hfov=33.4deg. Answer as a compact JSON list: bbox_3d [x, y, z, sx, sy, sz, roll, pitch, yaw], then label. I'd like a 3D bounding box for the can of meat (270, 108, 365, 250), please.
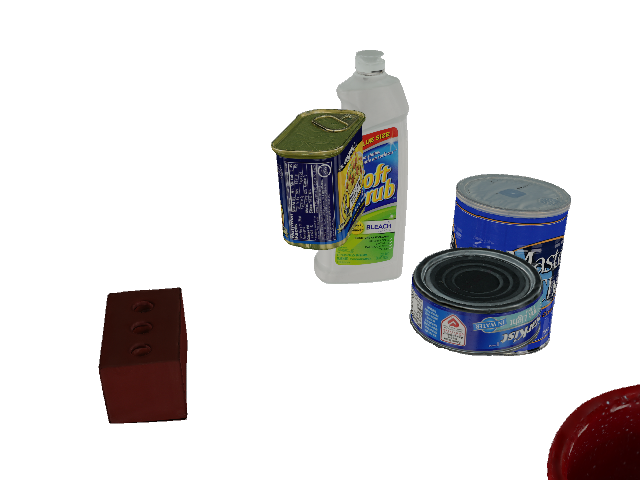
[{"bbox_3d":[0.002,-0.050,0.855,0.057,0.084,0.102,4,26,17],"label":"can of meat"}]

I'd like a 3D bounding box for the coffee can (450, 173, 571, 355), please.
[{"bbox_3d":[0.169,0.021,0.983,0.103,0.140,0.103,3,21,-1],"label":"coffee can"}]

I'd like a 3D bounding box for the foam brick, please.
[{"bbox_3d":[-0.117,0.077,0.713,0.053,0.051,0.078,-4,36,-4],"label":"foam brick"}]

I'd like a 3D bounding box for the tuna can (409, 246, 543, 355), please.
[{"bbox_3d":[0.101,0.038,0.695,0.086,0.034,0.086,0,28,0],"label":"tuna can"}]

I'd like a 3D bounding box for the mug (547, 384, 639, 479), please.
[{"bbox_3d":[0.133,0.112,0.367,0.117,0.081,0.093,5,37,8],"label":"mug"}]

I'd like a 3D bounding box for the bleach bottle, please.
[{"bbox_3d":[0.043,-0.079,1.153,0.102,0.251,0.068,-3,25,-6],"label":"bleach bottle"}]
